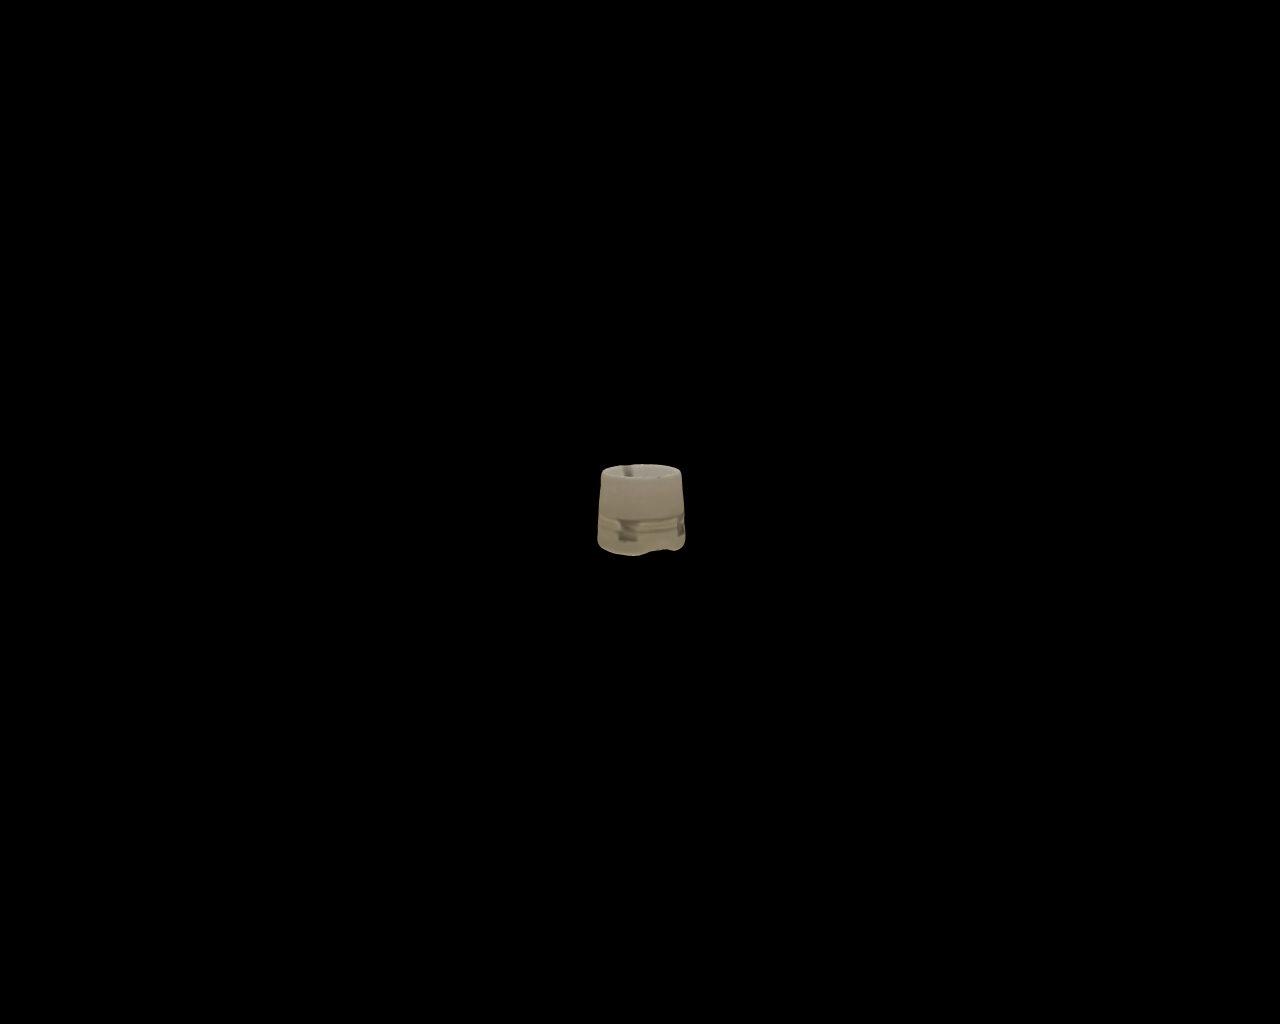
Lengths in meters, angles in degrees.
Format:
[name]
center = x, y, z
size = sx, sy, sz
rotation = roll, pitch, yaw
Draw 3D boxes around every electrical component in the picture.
[electrical component]
center = 0.001, -0.003, 0.650
size = 0.055, 0.047, 0.055
rotation = 0, 12, 0
